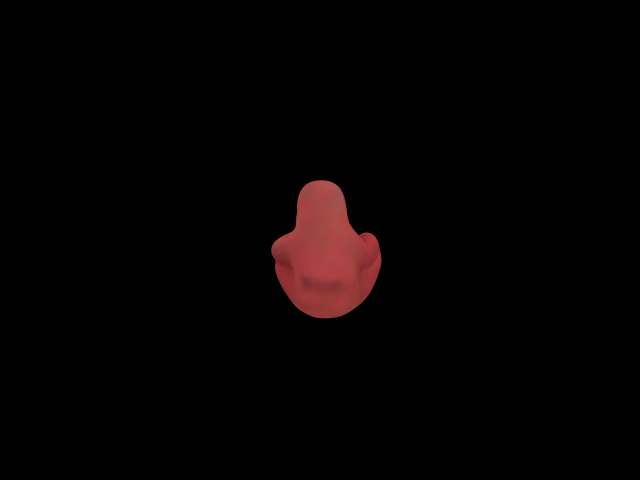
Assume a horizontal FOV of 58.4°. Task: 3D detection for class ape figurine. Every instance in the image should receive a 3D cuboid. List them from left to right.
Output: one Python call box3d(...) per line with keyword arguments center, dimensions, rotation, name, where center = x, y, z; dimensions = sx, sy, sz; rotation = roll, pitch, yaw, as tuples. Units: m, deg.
box3d(center=(0.004, 0.001, 0.400), dimensions=(0.077, 0.092, 0.076), rotation=(5, 28, 10), name="ape figurine")
